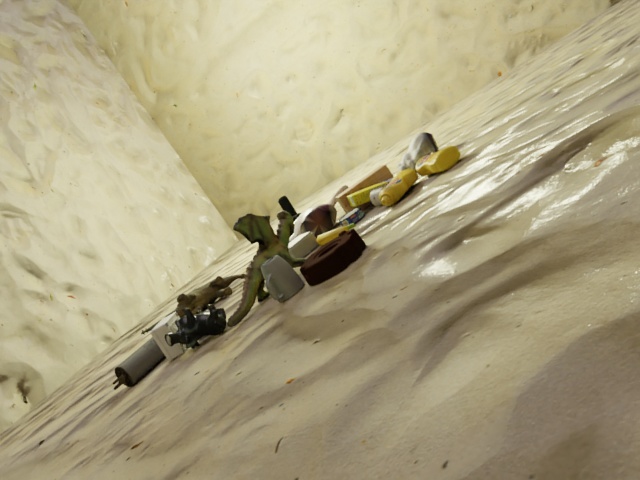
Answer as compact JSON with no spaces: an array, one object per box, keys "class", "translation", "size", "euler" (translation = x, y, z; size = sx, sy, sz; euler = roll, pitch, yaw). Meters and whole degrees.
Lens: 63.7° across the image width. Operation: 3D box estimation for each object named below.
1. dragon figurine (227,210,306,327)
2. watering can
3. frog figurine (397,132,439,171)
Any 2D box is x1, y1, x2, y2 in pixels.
[{"class":"dragon figurine","translation":[-0.177,0.042,1.488],"size":[0.121,0.241,0.417],"euler":[-22,12,41]},{"class":"watering can","translation":[0.006,-0.097,1.930],"size":[0.350,0.103,0.224],"euler":[-45,10,-11]},{"class":"frog figurine","translation":[0.349,-0.319,1.877],"size":[0.158,0.120,0.140],"euler":[-21,31,15]}]
